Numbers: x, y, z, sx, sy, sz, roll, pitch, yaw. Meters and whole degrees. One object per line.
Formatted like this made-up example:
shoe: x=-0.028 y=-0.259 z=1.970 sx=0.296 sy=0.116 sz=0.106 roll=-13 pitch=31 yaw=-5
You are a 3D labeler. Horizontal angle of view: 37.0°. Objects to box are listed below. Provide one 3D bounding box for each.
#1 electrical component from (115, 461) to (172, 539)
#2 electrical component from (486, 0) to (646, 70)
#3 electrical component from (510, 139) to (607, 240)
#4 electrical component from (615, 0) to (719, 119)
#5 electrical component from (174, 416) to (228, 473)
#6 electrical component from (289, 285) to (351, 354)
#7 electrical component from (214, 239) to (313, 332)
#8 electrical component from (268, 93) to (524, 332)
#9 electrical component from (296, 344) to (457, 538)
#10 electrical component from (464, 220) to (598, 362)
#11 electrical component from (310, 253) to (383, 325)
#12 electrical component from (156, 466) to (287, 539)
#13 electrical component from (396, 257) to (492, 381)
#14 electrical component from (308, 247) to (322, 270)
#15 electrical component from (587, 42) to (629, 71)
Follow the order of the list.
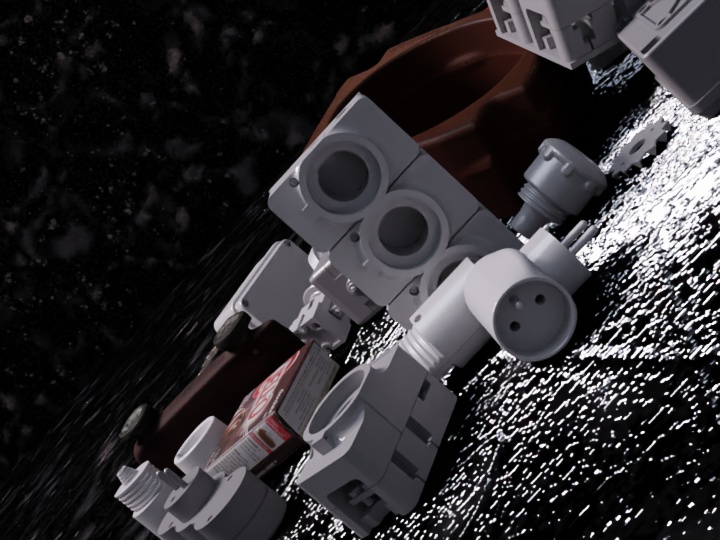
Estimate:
electrical component: x=-0.156 y=0.182 z=0.843 sx=0.043 sy=0.081 sz=0.043 roll=-46 pitch=11 yaw=12
electrical component: x=0.186 y=-0.220 z=0.734 sx=0.186 sy=0.060 sz=0.105 roll=-31 pitch=31 yaw=-7
electrical component: x=0.119 y=-0.047 z=0.670 sx=0.062 sy=0.048 sz=0.048 roll=-53 pitch=9 yaw=15
electrical component: x=0.214 y=-0.153 z=0.633 sx=0.108 sy=0.056 sz=0.108 roll=-45 pitch=11 yaw=17
electrical component: x=-0.120 y=0.154 z=0.887 sx=0.055 sy=0.047 sz=0.055 roll=-46 pitch=11 yaw=12
electrical component: x=-0.031 y=0.041 z=0.946 sx=0.066 sy=0.048 sz=0.055 roll=-38 pitch=22 yaw=43
electrical component: x=-0.084 y=0.033 z=1.091 sx=0.057 sy=0.078 sz=0.113 roll=-41 pitch=13 yaw=47
electrical component: x=0.026 y=-0.028 z=0.680 sx=0.089 sy=0.150 sz=0.061 roll=-47 pitch=10 yaw=7
electrical component: x=0.007 y=0.090 z=0.592 sx=0.050 sy=0.056 sz=0.089 roll=-39 pitch=14 yaw=39
electrical component: x=0.096 y=0.005 z=0.572 sx=0.079 sy=0.044 sz=0.077 roll=-47 pitch=11 yaw=4
electrical component: x=0.000 y=0.000 z=0.919 sx=0.061 sy=0.062 sz=0.096 roll=-42 pitch=12 yaw=31
electrical component: x=-0.111 y=0.163 z=0.753 sx=0.052 sy=0.074 sz=0.138 roll=-54 pitch=12 yaw=-28
electrical component: x=0.052 y=0.036 z=0.639 sx=0.081 sy=0.043 sz=0.043 roll=-47 pitch=11 yaw=7
electrical component: x=-0.012 y=-0.016 z=1.028 sx=0.057 sy=0.058 sz=0.078 roll=-48 pitch=28 yaw=15
electrical component: x=0.216 y=-0.218 z=0.870 sx=0.100 sy=0.048 sz=0.099 roll=-36 pitch=16 yaw=48
